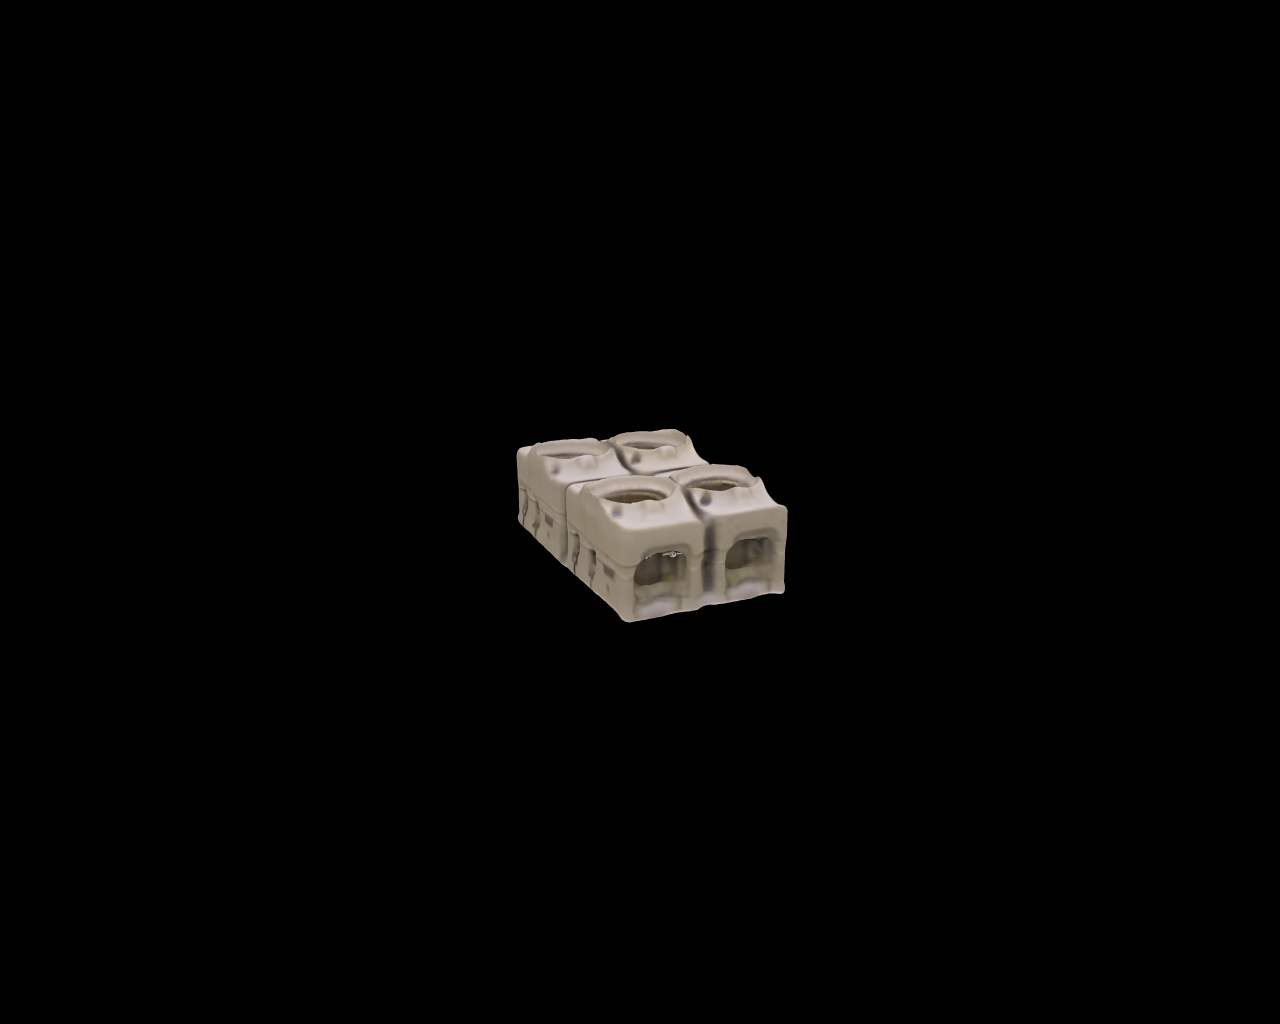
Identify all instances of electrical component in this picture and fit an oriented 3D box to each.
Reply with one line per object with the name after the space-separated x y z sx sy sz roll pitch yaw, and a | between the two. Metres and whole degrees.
0.001 -0.003 0.650 0.105 0.060 0.186 -8 20 -22 | electrical component
